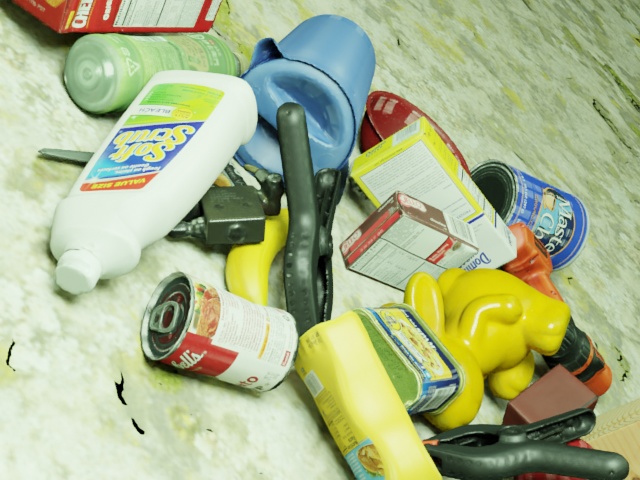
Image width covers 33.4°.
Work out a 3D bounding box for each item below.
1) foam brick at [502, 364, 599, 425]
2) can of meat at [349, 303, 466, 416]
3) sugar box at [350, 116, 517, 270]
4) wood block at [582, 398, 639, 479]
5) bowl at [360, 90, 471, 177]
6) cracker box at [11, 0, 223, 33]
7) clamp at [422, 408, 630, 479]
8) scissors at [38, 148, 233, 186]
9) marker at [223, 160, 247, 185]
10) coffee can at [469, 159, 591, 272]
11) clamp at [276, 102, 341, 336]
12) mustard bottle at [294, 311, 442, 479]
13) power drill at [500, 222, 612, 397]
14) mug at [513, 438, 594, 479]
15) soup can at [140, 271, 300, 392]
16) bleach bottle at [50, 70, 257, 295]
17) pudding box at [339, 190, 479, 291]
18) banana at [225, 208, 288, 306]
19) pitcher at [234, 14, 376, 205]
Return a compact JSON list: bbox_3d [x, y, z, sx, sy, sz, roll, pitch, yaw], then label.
[{"bbox_3d":[0.219,0.168,1.025,0.078,0.053,0.051,-30,55,-28],"label":"foam brick"},{"bbox_3d":[0.064,0.103,0.908,0.102,0.057,0.083,51,22,23],"label":"can of meat"},{"bbox_3d":[0.121,-0.034,1.121,0.176,0.093,0.048,50,27,-22],"label":"sugar box"},{"bbox_3d":[0.347,0.259,1.032,0.206,0.091,0.090,61,31,4],"label":"wood block"},{"bbox_3d":[0.101,-0.100,1.255,0.162,0.055,0.162,31,32,-22],"label":"bowl"},{"bbox_3d":[-0.215,-0.257,1.008,0.164,0.072,0.213,35,26,22],"label":"cracker box"},{"bbox_3d":[0.171,0.176,0.917,0.120,0.171,0.039,-36,125,-78],"label":"clamp"},{"bbox_3d":[-0.163,-0.080,0.941,0.201,0.016,0.096,18,38,-39],"label":"scissors"},{"bbox_3d":[-0.090,-0.068,1.013,0.020,0.020,0.121,-5,56,-53],"label":"marker"},{"bbox_3d":[0.244,-0.028,1.294,0.140,0.103,0.103,20,38,-36],"label":"coffee can"},{"bbox_3d":[-0.006,0.001,0.941,0.164,0.036,0.210,37,51,-72],"label":"clamp"},{"bbox_3d":[0.044,0.155,0.822,0.058,0.096,0.192,-22,75,-22],"label":"mustard bottle"},{"bbox_3d":[0.247,0.073,1.177,0.184,0.057,0.188,44,21,-51],"label":"power drill"},{"bbox_3d":[0.226,0.230,0.950,0.117,0.093,0.081,12,28,2],"label":"mug"},{"bbox_3d":[-0.075,0.071,0.807,0.102,0.069,0.068,23,36,-34],"label":"soup can"},{"bbox_3d":[-0.134,-0.046,0.843,0.103,0.068,0.250,9,39,12],"label":"bleach bottle"},{"bbox_3d":[0.090,0.007,1.072,0.113,0.090,0.039,24,37,-33],"label":"pudding box"},{"bbox_3d":[-0.044,0.011,0.957,0.069,0.037,0.197,59,27,-18],"label":"banana"},{"bbox_3d":[-0.006,-0.149,1.129,0.145,0.149,0.242,27,28,-1],"label":"pitcher"}]
